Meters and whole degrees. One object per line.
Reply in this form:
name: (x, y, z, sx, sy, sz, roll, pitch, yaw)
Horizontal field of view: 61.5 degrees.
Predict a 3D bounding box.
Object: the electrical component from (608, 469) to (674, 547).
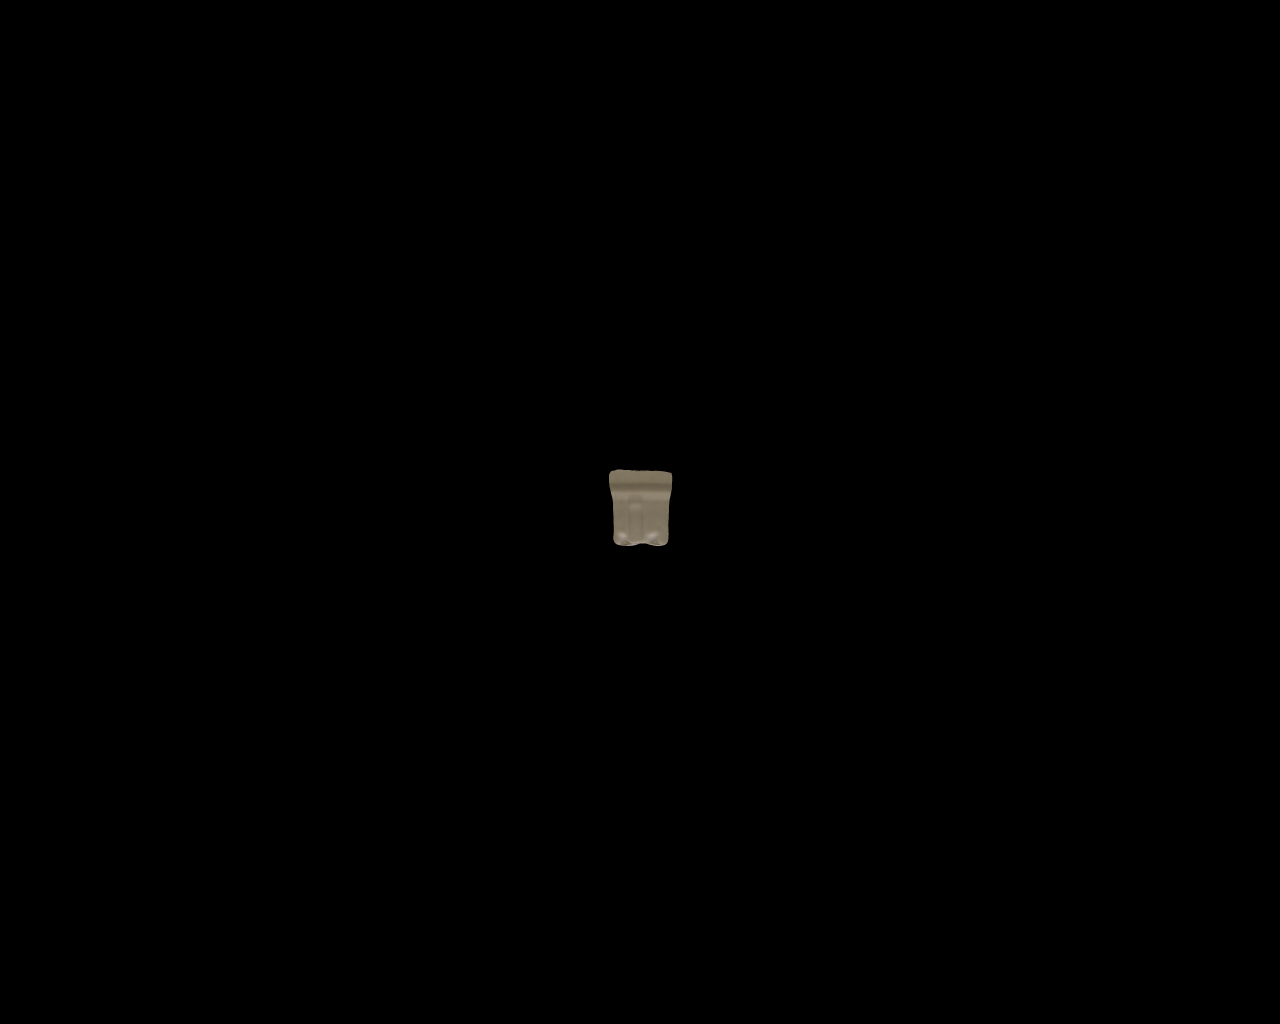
electrical component: (0.001, -0.003, 0.650, 0.040, 0.046, 0.040, 0, 0, 0)
